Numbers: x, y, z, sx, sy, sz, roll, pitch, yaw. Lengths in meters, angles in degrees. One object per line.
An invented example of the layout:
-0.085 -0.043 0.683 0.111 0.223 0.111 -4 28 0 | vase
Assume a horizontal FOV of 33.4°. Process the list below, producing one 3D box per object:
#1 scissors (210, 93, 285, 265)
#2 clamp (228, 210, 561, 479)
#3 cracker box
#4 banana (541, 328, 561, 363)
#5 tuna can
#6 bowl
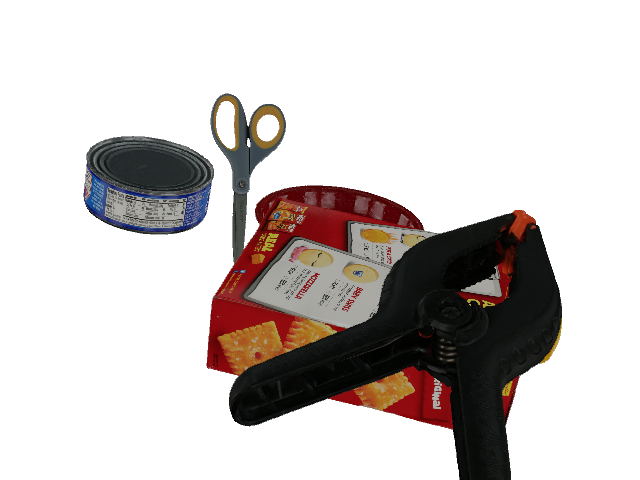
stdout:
-0.074 -0.073 1.223 0.096 0.202 0.016 -12 -6 -14 | scissors
0.059 0.049 0.449 0.120 0.039 0.171 35 54 23 | clamp
0.042 0.053 0.793 0.214 0.072 0.164 13 30 8 | cracker box
0.214 0.056 1.132 0.069 0.037 0.198 -29 38 -1 | banana
-0.117 -0.038 0.724 0.086 0.034 0.086 10 27 -5 | tuna can
0.015 0.003 1.017 0.162 0.055 0.162 6 24 -3 | bowl
